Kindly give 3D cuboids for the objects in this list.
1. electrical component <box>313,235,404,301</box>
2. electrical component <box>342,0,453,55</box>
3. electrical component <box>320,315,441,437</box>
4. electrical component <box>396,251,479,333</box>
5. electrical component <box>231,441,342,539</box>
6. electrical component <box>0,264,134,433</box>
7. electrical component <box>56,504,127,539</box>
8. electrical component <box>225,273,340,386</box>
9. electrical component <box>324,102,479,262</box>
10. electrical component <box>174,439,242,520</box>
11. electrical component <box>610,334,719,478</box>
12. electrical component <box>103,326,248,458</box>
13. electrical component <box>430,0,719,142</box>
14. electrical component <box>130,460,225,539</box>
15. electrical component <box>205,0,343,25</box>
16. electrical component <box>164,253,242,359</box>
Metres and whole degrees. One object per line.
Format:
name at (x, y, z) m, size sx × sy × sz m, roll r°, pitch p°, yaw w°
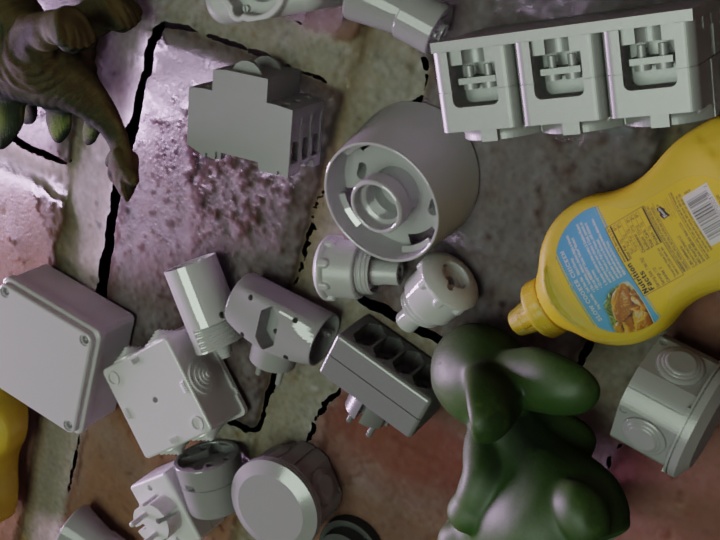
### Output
electrical component at (0.000, 0.000, 0.771) m, size 0.062 × 0.048 × 0.048 m, roll 5°, pitch 109°, yaw 21°
electrical component at (0.027, -0.169, 0.699) m, size 0.065 × 0.044 × 0.044 m, roll 31°, pitch 120°, yaw 11°
electrical component at (0.013, 0.091, 0.793) m, size 0.083 × 0.047 × 0.075 m, roll 35°, pitch 121°, yaw 15°
electrical component at (0.049, 0.021, 0.751) m, size 0.048 × 0.048 × 0.062 m, roll 49°, pitch 130°, yaw 6°
electrical component at (-0.059, 0.180, 0.862) m, size 0.080 × 0.051 × 0.080 m, roll 10°, pitch 112°, yaw 27°
electrical component at (-0.261, 0.068, 0.935) m, size 0.109 × 0.056 × 0.108 m, roll 28°, pitch 119°, yaw 19°
electrical component at (-0.243, 0.254, 1.000) m, size 0.065 × 0.044 × 0.044 m, roll 33°, pitch 120°, yaw 10°
electrical component at (-0.063, 0.052, 0.825) m, size 0.077 × 0.043 × 0.079 m, roll 26°, pitch 118°, yaw 20°
electrical component at (0.027, -0.058, 0.738) m, size 0.099 × 0.064 × 0.099 m, roll 19°, pitch 129°, yaw 26°
electrical component at (-0.123, 0.175, 0.896) m, size 0.055 × 0.055 × 0.047 m, roll 0°, pitch 111°, yaw 30°
electrical component at (0.196, 0.084, 0.668) m, size 0.051 × 0.080 × 0.080 m, roll 29°, pitch 119°, yaw 24°
electrical component at (-0.154, 0.099, 0.887) m, size 0.100 × 0.048 × 0.099 m, roll -27°, pitch 90°, yaw 34°
electrical component at (0.130, -0.115, 0.629) m, size 0.150 × 0.089 × 0.061 m, roll -1°, pitch 106°, yaw 30°
electrical component at (-0.167, 0.208, 0.918) m, size 0.047 × 0.077 × 0.065 m, roll -26°, pitch 93°, yaw 33°
electrical component at (-0.057, -0.198, 0.724) m, size 0.095 × 0.059 × 0.053 m, roll -1°, pitch 106°, yaw 30°
electrical component at (-0.120, 0.032, 0.850) m, size 0.043 × 0.043 × 0.081 m, roll -15°, pitch 99°, yaw 33°
